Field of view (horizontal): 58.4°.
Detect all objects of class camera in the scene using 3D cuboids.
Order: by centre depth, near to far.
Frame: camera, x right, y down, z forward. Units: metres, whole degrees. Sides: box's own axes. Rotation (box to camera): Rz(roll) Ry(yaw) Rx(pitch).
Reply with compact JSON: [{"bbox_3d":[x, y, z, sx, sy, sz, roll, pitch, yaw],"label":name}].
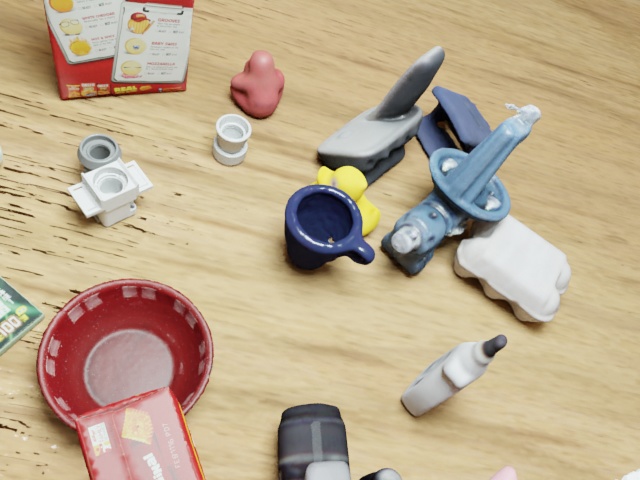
[{"bbox_3d":[0.014,0.228,0.546,0.143,0.100,0.137,4,60,-15],"label":"camera"}]

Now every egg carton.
[{"bbox_3d":[0.252,0.035,0.750,0.150,0.069,0.107,35,57,5],"label":"egg carton"}]

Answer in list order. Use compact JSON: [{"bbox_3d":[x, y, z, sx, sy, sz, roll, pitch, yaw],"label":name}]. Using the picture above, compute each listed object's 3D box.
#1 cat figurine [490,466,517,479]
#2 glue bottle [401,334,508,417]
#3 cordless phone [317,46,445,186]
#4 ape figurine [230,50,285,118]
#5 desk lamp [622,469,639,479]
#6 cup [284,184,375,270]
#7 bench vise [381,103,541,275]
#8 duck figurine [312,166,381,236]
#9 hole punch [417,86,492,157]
[{"bbox_3d":[0.155,0.285,0.547,0.067,0.117,0.128,43,58,10],"label":"cat figurine"},{"bbox_3d":[0.146,0.134,0.598,0.078,0.173,0.037,-36,76,-30],"label":"glue bottle"},{"bbox_3d":[0.083,-0.166,0.744,0.094,0.185,0.148,40,58,8],"label":"cordless phone"},{"bbox_3d":[-0.082,-0.219,0.779,0.078,0.092,0.076,0,61,-17],"label":"ape figurine"},{"bbox_3d":[0.284,0.317,0.512,0.118,0.213,0.203,-5,63,-19],"label":"desk lamp"},{"bbox_3d":[0.006,0.002,0.677,0.117,0.095,0.092,37,57,6],"label":"cup"},{"bbox_3d":[0.178,-0.053,0.688,0.121,0.219,0.208,30,57,2],"label":"bench vise"},{"bbox_3d":[0.034,-0.055,0.724,0.104,0.086,0.077,28,57,0],"label":"duck figurine"},{"bbox_3d":[0.206,-0.171,0.841,0.101,0.091,0.108,-15,66,-24],"label":"hole punch"}]
